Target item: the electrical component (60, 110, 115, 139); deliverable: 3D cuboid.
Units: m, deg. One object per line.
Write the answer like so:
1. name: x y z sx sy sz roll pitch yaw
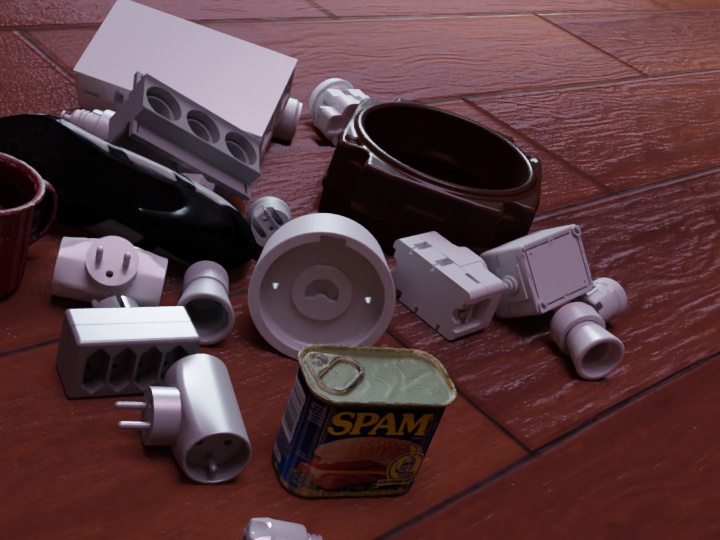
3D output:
1. electrical component: -0.236 -0.127 0.984 0.078 0.040 0.040 20 29 2

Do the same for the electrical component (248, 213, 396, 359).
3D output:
1. electrical component: -0.028 0.009 0.812 0.108 0.108 0.060 15 24 -8

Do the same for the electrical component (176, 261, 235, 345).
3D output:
1. electrical component: -0.116 0.021 0.805 0.044 0.044 0.065 12 25 -12

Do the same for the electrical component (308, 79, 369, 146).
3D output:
1. electrical component: -0.020 -0.172 1.169 0.078 0.058 0.057 -7 41 -39

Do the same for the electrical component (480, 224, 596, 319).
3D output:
1. electrical component: 0.150 0.004 0.947 0.096 0.061 0.061 -20 6 -39

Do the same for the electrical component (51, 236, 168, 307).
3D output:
1. electrical component: -0.179 -0.001 0.772 0.077 0.079 0.043 12 70 -12

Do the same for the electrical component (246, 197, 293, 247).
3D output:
1. electrical component: -0.076 -0.039 0.917 0.040 0.040 0.046 13 11 -10

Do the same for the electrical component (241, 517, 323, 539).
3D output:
1. electrical component: -0.037 0.165 0.605 0.062 0.043 0.043 13 30 -13

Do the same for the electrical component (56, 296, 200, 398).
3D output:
1. electrical component: -0.163 0.043 0.731 0.083 0.047 0.075 0 35 -30

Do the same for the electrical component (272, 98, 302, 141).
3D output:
1. electrical component: -0.092 -0.162 1.121 0.055 0.045 0.045 14 30 -9

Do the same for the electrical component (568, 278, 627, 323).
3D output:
1. electrical component: 0.215 0.033 0.979 0.040 0.040 0.046 35 39 27

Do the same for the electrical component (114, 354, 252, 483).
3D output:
1. electrical component: -0.115 0.093 0.681 0.079 0.043 0.077 5 32 -23

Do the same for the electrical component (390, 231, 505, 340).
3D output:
1. electrical component: 0.073 0.011 0.920 0.056 0.050 0.089 -14 43 -44

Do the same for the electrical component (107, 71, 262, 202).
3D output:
1. electrical component: -0.153 -0.108 0.933 0.121 0.063 0.078 29 39 -34

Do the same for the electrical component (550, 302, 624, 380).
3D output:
1. electrical component: 0.192 0.059 0.914 0.045 0.045 0.055 5 32 -24

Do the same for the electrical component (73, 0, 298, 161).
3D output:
1. electrical component: -0.169 -0.180 1.049 0.186 0.060 0.105 20 57 1
